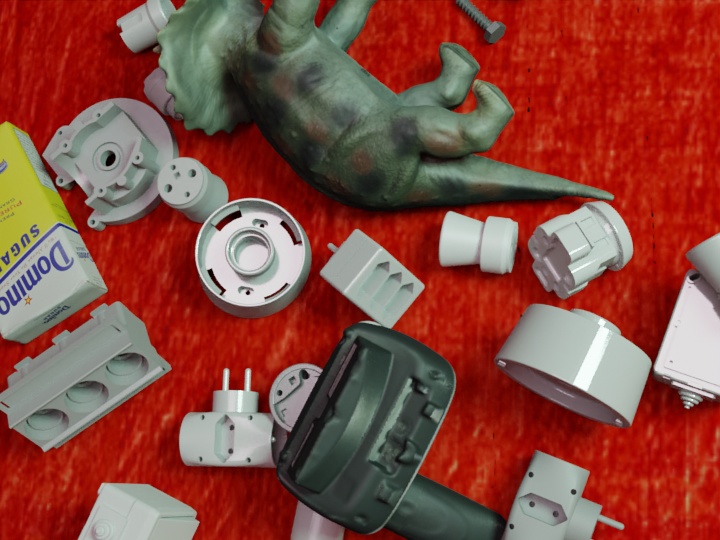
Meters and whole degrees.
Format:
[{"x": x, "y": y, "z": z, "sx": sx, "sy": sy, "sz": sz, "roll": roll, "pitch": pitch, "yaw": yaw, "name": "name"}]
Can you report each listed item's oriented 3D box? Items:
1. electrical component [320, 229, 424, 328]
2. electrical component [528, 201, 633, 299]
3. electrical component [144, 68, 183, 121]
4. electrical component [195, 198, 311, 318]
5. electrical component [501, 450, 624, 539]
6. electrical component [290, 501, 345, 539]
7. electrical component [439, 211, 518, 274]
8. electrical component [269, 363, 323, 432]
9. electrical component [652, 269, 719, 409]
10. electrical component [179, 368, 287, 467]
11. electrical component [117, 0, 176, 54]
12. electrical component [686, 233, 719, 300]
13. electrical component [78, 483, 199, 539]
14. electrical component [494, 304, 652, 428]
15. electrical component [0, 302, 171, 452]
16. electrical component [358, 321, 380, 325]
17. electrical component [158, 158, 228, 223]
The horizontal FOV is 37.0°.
[{"x": 0.000, "y": 0.000, "z": 0.863, "sx": 0.047, "sy": 0.066, "sz": 0.077, "roll": -50, "pitch": 43, "yaw": -1, "name": "electrical component"}, {"x": 0.169, "y": -0.017, "z": 0.819, "sx": 0.057, "sy": 0.078, "sz": 0.058, "roll": -26, "pitch": 74, "yaw": -13, "name": "electrical component"}, {"x": -0.161, "y": -0.149, "z": 0.946, "sx": 0.035, "sy": 0.035, "sz": 0.061, "roll": -44, "pitch": 75, "yaw": 2, "name": "electrical component"}, {"x": -0.090, "y": -0.011, "z": 0.896, "sx": 0.099, "sy": 0.064, "sz": 0.099, "roll": 0, "pitch": 81, "yaw": 0, "name": "electrical component"}, {"x": 0.153, "y": 0.183, "z": 0.793, "sx": 0.079, "sy": 0.043, "sz": 0.077, "roll": 20, "pitch": 83, "yaw": 17, "name": "electrical component"}, {"x": -0.028, "y": 0.183, "z": 0.839, "sx": 0.040, "sy": 0.040, "sz": 0.078, "roll": 9, "pitch": 81, "yaw": 15, "name": "electrical component"}, {"x": 0.094, "y": -0.021, "z": 0.851, "sx": 0.055, "sy": 0.045, "sz": 0.045, "roll": 8, "pitch": 80, "yaw": 15, "name": "electrical component"}, {"x": -0.039, "y": 0.104, "z": 0.855, "sx": 0.055, "sy": 0.047, "sz": 0.055, "roll": -3, "pitch": 78, "yaw": 13, "name": "electrical component"}, {"x": 0.254, "y": 0.057, "z": 0.786, "sx": 0.062, "sy": 0.061, "sz": 0.096, "roll": 19, "pitch": 83, "yaw": 17, "name": "electrical component"}, {"x": -0.101, "y": 0.119, "z": 0.869, "sx": 0.077, "sy": 0.043, "sz": 0.079, "roll": -1, "pitch": 78, "yaw": 14, "name": "electrical component"}, {"x": -0.189, "y": -0.220, "z": 0.966, "sx": 0.046, "sy": 0.040, "sz": 0.040, "roll": -24, "pitch": 74, "yaw": 14, "name": "electrical component"}, {"x": 0.260, "y": 0.007, "z": 0.741, "sx": 0.044, "sy": 0.044, "sz": 0.065, "roll": -29, "pitch": 78, "yaw": 6, "name": "electrical component"}, {"x": -0.175, "y": 0.207, "z": 0.841, "sx": 0.061, "sy": 0.096, "sz": 0.061, "roll": 23, "pitch": 85, "yaw": 17, "name": "electrical component"}, {"x": 0.160, "y": 0.064, "z": 0.786, "sx": 0.108, "sy": 0.108, "sz": 0.060, "roll": 25, "pitch": 79, "yaw": 17, "name": "electrical component"}, {"x": -0.232, "y": 0.086, "z": 0.894, "sx": 0.121, "sy": 0.078, "sz": 0.063, "roll": -34, "pitch": 43, "yaw": 5, "name": "electrical component"}, {"x": 0.010, "y": 0.063, "z": 0.852, "sx": 0.040, "sy": 0.046, "sz": 0.040, "roll": -3, "pitch": 78, "yaw": 13, "name": "electrical component"}, {"x": -0.142, "y": -0.068, "z": 0.913, "sx": 0.045, "sy": 0.055, "sz": 0.045, "roll": -3, "pitch": 78, "yaw": 13, "name": "electrical component"}]
